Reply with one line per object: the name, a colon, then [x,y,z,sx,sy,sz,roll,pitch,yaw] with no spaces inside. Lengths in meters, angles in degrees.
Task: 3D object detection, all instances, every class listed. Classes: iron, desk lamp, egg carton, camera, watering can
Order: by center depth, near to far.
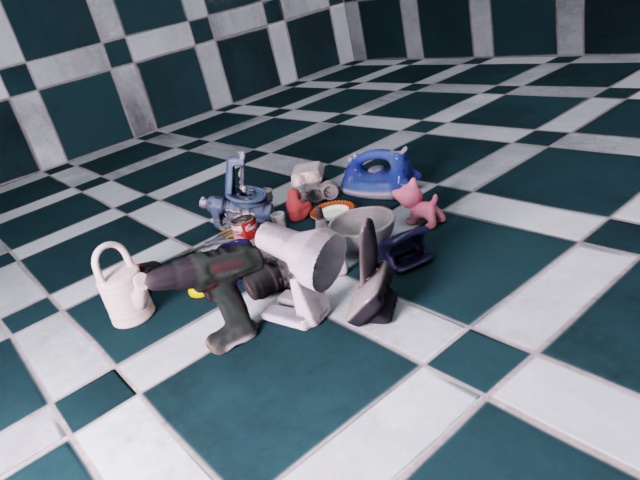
desk lamp: [-0.041,0.067,1.128,0.202,0.214,0.118,7,32,36]
watering can: [-0.442,0.093,1.286,0.172,0.194,0.101,-5,27,17]
camera: [-0.113,0.067,1.293,0.137,0.101,0.142,-27,29,-28]
iron: [0.159,-0.205,1.678,0.257,0.142,0.119,3,30,30]
egg carton: [-0.039,-0.204,1.854,0.107,0.069,0.150,-9,26,8]

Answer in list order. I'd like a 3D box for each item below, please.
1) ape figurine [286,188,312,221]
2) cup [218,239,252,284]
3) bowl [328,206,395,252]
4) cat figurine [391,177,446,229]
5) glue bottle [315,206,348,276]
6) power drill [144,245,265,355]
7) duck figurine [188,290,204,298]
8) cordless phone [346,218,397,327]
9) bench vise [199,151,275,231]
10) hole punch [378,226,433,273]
ape figurine: [-0.068,-0.105,1.638,0.077,0.092,0.076,11,34,40]
cup: [-0.199,0.063,1.350,0.091,0.095,0.118,-1,28,23]
bowl: [0.106,-0.017,1.394,0.167,0.075,0.167,-10,25,5]
cat figurine: [0.247,-0.098,1.445,0.127,0.118,0.067,14,36,44]
glue bottle: [0.012,0.005,1.279,0.078,0.173,0.037,-15,26,-5]
power drill: [-0.204,0.112,1.118,0.230,0.209,0.075,-27,29,-26]
duck figurine: [-0.281,0.077,1.369,0.077,0.086,0.105,2,29,29]
cordless phone: [0.089,0.062,1.112,0.094,0.185,0.147,-6,26,15]
bench vise: [-0.252,-0.138,1.641,0.207,0.220,0.121,-16,26,-6]
hole punch: [0.184,0.010,1.284,0.109,0.091,0.100,-22,27,-19]
